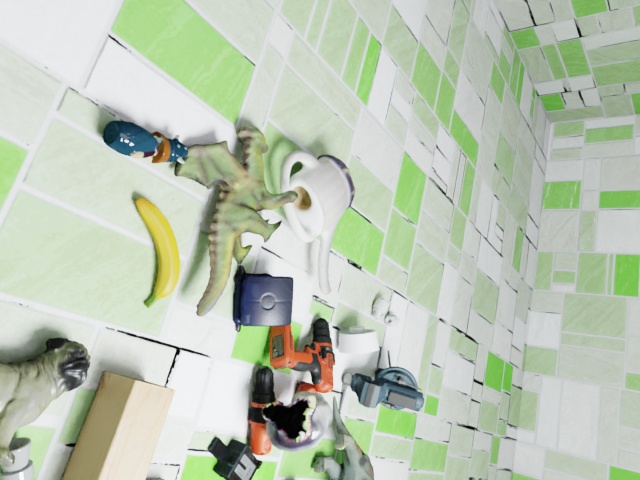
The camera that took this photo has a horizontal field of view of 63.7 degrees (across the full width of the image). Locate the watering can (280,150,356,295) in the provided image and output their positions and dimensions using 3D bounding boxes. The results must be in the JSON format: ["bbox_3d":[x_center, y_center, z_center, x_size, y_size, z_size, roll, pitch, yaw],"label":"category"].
[{"bbox_3d":[0.004,-0.062,1.242,0.228,0.104,0.342,-42,121,-44],"label":"watering can"}]

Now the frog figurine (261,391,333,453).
[{"bbox_3d":[-0.038,0.382,1.088,0.124,0.137,0.157,56,-1,25],"label":"frog figurine"}]

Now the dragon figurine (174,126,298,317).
[{"bbox_3d":[-0.193,-0.078,1.022,0.240,0.121,0.419,47,51,-20],"label":"dragon figurine"}]
